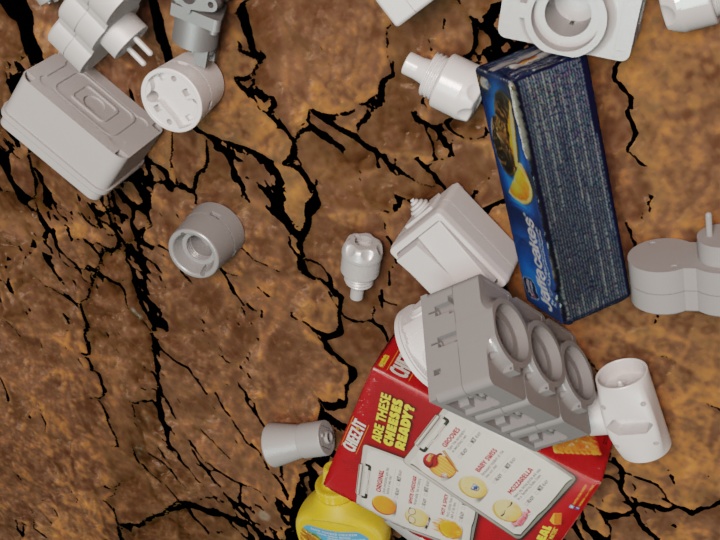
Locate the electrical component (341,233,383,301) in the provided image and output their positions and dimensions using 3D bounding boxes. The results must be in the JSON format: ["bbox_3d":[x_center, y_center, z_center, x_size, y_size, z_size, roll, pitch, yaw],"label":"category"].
[{"bbox_3d":[0.000,0.000,0.921,0.035,0.035,0.061,18,129,13],"label":"electrical component"}]

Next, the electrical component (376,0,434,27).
[{"bbox_3d":[0.048,-0.216,0.739,0.077,0.065,0.047,-31,105,36],"label":"electrical component"}]

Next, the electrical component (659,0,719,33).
[{"bbox_3d":[0.227,-0.180,0.696,0.062,0.043,0.043,-10,116,28],"label":"electrical component"}]

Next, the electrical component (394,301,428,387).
[{"bbox_3d":[0.071,0.058,0.898,0.051,0.080,0.080,-35,103,31],"label":"electrical component"}]

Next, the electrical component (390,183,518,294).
[{"bbox_3d":[0.071,-0.018,0.860,0.096,0.061,0.062,45,127,-8],"label":"electrical component"}]

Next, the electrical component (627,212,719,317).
[{"bbox_3d":[0.265,-0.010,0.783,0.138,0.052,0.073,1,121,24],"label":"electrical component"}]

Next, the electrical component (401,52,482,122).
[{"bbox_3d":[0.062,-0.140,0.796,0.062,0.043,0.043,27,128,7],"label":"electrical component"}]

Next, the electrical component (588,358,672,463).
[{"bbox_3d":[0.211,0.118,0.897,0.079,0.043,0.077,-10,116,30],"label":"electrical component"}]

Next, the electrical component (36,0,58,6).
[{"bbox_3d":[-0.263,-0.249,0.874,0.044,0.044,0.065,-18,117,32],"label":"electrical component"}]

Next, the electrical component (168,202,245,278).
[{"bbox_3d":[-0.138,-0.025,0.958,0.055,0.047,0.055,12,125,17],"label":"electrical component"}]

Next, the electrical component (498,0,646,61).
[{"bbox_3d":[0.148,-0.220,0.695,0.089,0.061,0.150,15,126,15],"label":"electrical component"}]

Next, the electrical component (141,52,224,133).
[{"bbox_3d":[-0.144,-0.147,0.881,0.055,0.047,0.055,12,125,17],"label":"electrical component"}]

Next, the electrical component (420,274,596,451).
[{"bbox_3d":[0.119,0.074,0.837,0.062,0.089,0.150,-24,144,32],"label":"electrical component"}]

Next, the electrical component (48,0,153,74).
[{"bbox_3d":[-0.194,-0.192,0.851,0.073,0.052,0.138,46,150,-8],"label":"electrical component"}]

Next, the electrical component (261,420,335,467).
[{"bbox_3d":[-0.058,0.167,1.051,0.065,0.044,0.044,-12,115,24],"label":"electrical component"}]

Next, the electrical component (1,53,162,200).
[{"bbox_3d":[-0.239,-0.124,0.920,0.113,0.078,0.057,40,125,-4],"label":"electrical component"}]

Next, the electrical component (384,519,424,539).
[{"bbox_3d":[0.044,0.233,1.045,0.081,0.043,0.043,39,128,-3],"label":"electrical component"}]
